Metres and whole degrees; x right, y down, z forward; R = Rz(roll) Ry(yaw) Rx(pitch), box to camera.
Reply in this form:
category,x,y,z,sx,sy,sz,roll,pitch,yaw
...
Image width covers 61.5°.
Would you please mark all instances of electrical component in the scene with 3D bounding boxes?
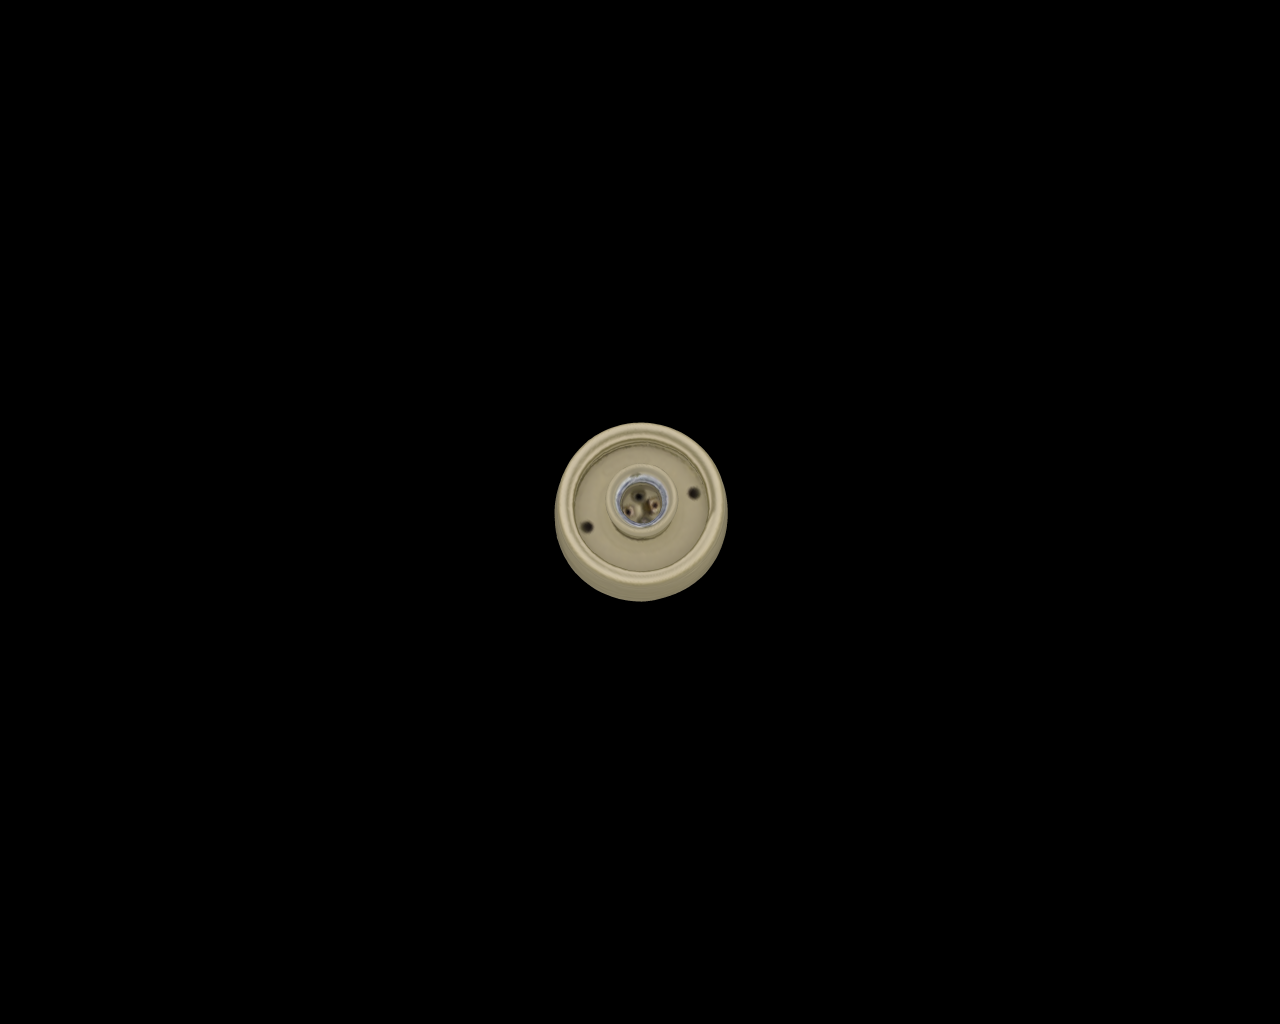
category,x,y,z,sx,sy,sz,roll,pitch,yaw
electrical component,0.001,-0.003,0.650,0.108,0.108,0.060,0,-12,0
